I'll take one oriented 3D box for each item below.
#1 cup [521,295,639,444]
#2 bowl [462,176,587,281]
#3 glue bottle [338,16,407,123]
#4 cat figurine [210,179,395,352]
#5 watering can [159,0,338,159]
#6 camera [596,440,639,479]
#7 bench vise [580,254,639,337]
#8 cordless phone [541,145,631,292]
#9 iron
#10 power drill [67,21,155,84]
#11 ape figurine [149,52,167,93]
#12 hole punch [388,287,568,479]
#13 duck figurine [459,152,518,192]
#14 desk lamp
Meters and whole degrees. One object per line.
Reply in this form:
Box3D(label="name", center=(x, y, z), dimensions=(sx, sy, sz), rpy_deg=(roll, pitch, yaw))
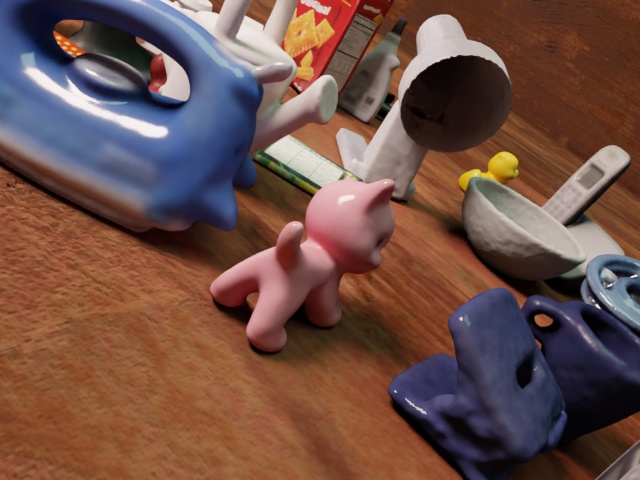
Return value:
Box3D(label="cup", center=(0.188, 0.102, 0.440), dimensions=(0.118, 0.095, 0.092), rpy_deg=(32, 25, 0))
Box3D(label="bowl", center=(0.237, -0.002, 0.710), dimensions=(0.168, 0.074, 0.167), rpy_deg=(26, 26, -13))
Box3D(label="glue bottle", center=(0.094, -0.284, 0.943), dimensions=(0.078, 0.173, 0.037), rpy_deg=(33, 25, 4))
Box3D(label="cat figurine", center=(0.004, 0.001, 0.386), dimensions=(0.067, 0.117, 0.128), rpy_deg=(41, 27, 20))
Box3D(label="watering can", center=(-0.063, -0.154, 0.501), dimensions=(0.173, 0.194, 0.101), rpy_deg=(28, 25, -8))
Box3D(label="camera", center=(0.233, 0.187, 0.330), dimensions=(0.136, 0.100, 0.144), rpy_deg=(43, 27, 22))
Box3D(label="bench vise", center=(0.348, 0.038, 0.591), dimensions=(0.121, 0.219, 0.208), rpy_deg=(41, 26, 18))
Box3D(label="cordless phone", center=(0.366, -0.032, 0.779), dimensions=(0.094, 0.185, 0.147), rpy_deg=(16, 29, -30))
Box3D(label="iron", center=(-0.151, -0.114, 0.392), dimensions=(0.259, 0.141, 0.118), rpy_deg=(27, 25, -11))
Box3D(label="power drill", center=(-0.164, -0.270, 0.580), dimensions=(0.230, 0.208, 0.075), rpy_deg=(-4, 42, -51))
Box3D(label="ape figurine", center=(-0.128, -0.173, 0.584), dimensions=(0.076, 0.092, 0.077), rpy_deg=(0, 40, -49))
Box3D(label="hole punch", center=(0.119, 0.094, 0.381), dimensions=(0.101, 0.091, 0.109), rpy_deg=(43, 27, 23))
Box3D(label="duck figurine", center=(0.283, -0.106, 0.936), dimensions=(0.105, 0.086, 0.077), rpy_deg=(8, 34, -41))
Box3D(label="desk lamp", center=(0.116, -0.157, 0.688), dimensions=(0.118, 0.213, 0.203), rpy_deg=(22, 27, -20))
